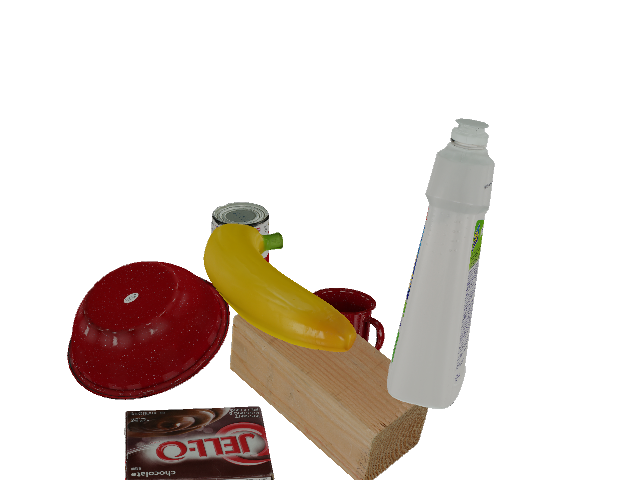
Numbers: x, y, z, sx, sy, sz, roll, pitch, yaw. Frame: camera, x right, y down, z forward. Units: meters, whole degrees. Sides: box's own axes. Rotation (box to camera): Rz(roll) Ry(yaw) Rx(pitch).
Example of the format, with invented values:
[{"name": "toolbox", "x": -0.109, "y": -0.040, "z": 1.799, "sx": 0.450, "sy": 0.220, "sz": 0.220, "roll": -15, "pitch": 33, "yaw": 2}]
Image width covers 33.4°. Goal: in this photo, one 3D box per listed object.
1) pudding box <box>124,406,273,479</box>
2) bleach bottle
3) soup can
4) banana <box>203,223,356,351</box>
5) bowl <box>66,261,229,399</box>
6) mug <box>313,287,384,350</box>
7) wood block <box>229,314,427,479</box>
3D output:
[{"name": "pudding box", "x": -0.097, "y": 0.171, "z": 0.834, "sx": 0.113, "sy": 0.039, "sz": 0.090, "roll": -2, "pitch": 25, "yaw": -9}, {"name": "bleach bottle", "x": 0.112, "y": 0.016, "z": 0.942, "sx": 0.068, "sy": 0.251, "sz": 0.102, "roll": 12, "pitch": 19, "yaw": 11}, {"name": "soup can", "x": -0.094, "y": 0.014, "z": 1.258, "sx": 0.068, "sy": 0.102, "sz": 0.068, "roll": 1, "pitch": 25, "yaw": -1}, {"name": "banana", "x": -0.036, "y": 0.023, "z": 0.686, "sx": 0.069, "sy": 0.037, "sz": 0.198, "roll": -5, "pitch": 21, "yaw": -14}, {"name": "bowl", "x": -0.170, "y": 0.071, "z": 1.003, "sx": 0.162, "sy": 0.055, "sz": 0.162, "roll": -9, "pitch": 42, "yaw": 8}, {"name": "mug", "x": 0.038, "y": 0.124, "z": 1.498, "sx": 0.117, "sy": 0.081, "sz": 0.093, "roll": 16, "pitch": 22, "yaw": 29}, {"name": "wood block", "x": 0.007, "y": 0.148, "z": 1.133, "sx": 0.090, "sy": 0.090, "sz": 0.206, "roll": -31, "pitch": 55, "yaw": -34}]
